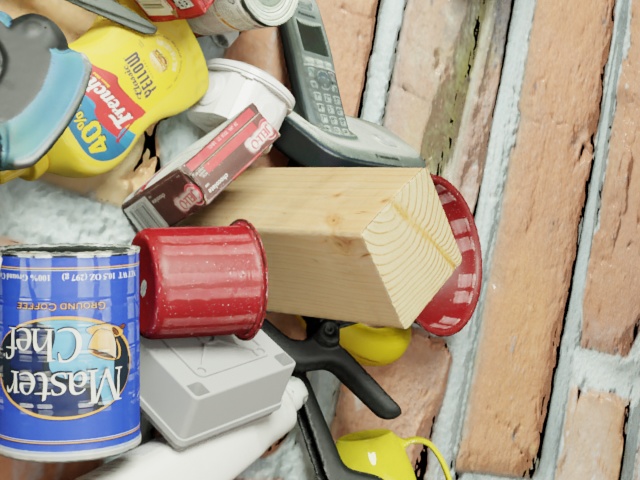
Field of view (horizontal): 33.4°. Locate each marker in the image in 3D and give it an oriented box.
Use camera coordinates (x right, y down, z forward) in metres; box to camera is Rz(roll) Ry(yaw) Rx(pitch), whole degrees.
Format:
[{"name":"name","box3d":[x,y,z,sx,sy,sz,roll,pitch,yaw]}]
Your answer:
[{"name":"marker","box3d":[-0.053,-0.210,0.922,0.121,0.020,0.020,-55,129,-29]}]

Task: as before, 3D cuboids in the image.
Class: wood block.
[{"name":"wood block","box3d":[-0.005,0.000,0.852,0.090,0.207,0.091,-46,123,-35]}]

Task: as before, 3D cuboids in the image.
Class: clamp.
[{"name":"clamp","box3d":[0.002,0.240,0.941,0.210,0.036,0.164,44,63,-2]},{"name":"clamp","box3d":[0.011,0.076,0.947,0.171,0.039,0.120,26,59,-14]}]

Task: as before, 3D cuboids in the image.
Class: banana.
[{"name":"banana","box3d":[0.032,0.085,1.028,0.197,0.037,0.069,19,49,-49]}]

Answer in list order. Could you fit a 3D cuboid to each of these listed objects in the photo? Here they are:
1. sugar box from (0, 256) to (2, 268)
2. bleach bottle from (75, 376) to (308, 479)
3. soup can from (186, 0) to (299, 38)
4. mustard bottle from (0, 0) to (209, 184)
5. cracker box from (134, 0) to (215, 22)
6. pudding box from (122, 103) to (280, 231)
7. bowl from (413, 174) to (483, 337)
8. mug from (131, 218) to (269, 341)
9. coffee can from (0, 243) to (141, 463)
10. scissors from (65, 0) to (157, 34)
[{"name":"sugar box","box3d":[-0.277,-0.009,0.640,0.176,0.048,0.093,47,34,-28]},{"name":"bleach bottle","box3d":[-0.096,0.171,0.844,0.250,0.103,0.068,-27,95,-43]},{"name":"soup can","box3d":[-0.074,-0.197,0.840,0.068,0.102,0.068,-4,95,-47]},{"name":"mustard bottle","box3d":[-0.168,-0.101,0.779,0.191,0.058,0.096,-46,122,-34]},{"name":"cracker box","box3d":[-0.093,-0.288,0.752,0.164,0.072,0.213,50,61,-38]},{"name":"pudding box","box3d":[-0.093,-0.051,0.821,0.039,0.114,0.089,52,55,-12]},{"name":"bowl","box3d":[0.098,0.017,1.066,0.161,0.055,0.162,12,75,-48]},{"name":"mug","box3d":[-0.099,0.026,0.798,0.081,0.117,0.093,-2,116,-27]},{"name":"coffee can","box3d":[-0.177,0.075,0.749,0.102,0.103,0.140,-3,95,-47]},{"name":"scissors","box3d":[-0.212,-0.171,0.725,0.201,0.016,0.096,39,73,-26]}]
